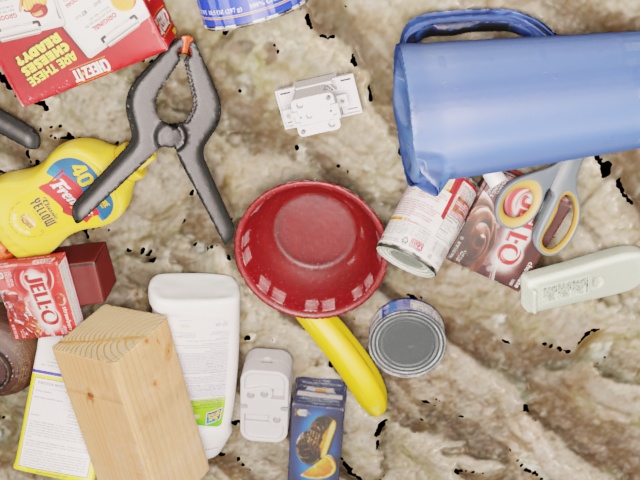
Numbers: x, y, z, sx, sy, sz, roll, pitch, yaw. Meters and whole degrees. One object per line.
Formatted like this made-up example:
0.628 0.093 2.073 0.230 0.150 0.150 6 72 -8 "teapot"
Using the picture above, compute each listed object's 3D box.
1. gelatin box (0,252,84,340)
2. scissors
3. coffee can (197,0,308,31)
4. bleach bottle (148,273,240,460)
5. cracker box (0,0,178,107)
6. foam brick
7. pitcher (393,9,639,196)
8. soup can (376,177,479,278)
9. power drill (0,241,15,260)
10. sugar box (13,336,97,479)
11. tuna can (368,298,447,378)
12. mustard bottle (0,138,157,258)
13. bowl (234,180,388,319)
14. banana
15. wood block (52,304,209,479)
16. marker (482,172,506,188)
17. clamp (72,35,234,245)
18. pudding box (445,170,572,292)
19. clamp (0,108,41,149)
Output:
-0.298 0.060 1.133 0.073 0.030 0.089 -6 115 8 "gelatin box"
0.234 -0.085 1.059 0.096 0.016 0.202 10 101 -5 "scissors"
-0.077 -0.274 0.971 0.103 0.102 0.140 -11 115 10 "coffee can"
-0.146 0.160 1.208 0.102 0.068 0.251 1 119 -11 "bleach bottle"
-0.255 -0.257 1.013 0.164 0.072 0.213 -18 114 14 "cracker box"
-0.270 0.039 1.168 0.078 0.053 0.051 -7 115 9 "foam brick"
0.188 -0.137 0.991 0.243 0.145 0.149 -7 109 -1 "pitcher"
0.108 -0.021 1.072 0.068 0.069 0.102 30 77 -10 "soup can"
-0.450 0.010 1.169 0.187 0.057 0.185 40 109 -17 "power drill"
-0.279 0.177 1.199 0.093 0.048 0.176 11 84 0 "sugar box"
0.097 0.108 1.181 0.086 0.033 0.086 2 116 4 "tuna can"
-0.256 -0.053 1.119 0.192 0.058 0.096 -25 113 15 "mustard bottle"
-0.007 0.001 1.126 0.162 0.055 0.162 2 116 4 "bowl"
0.024 0.130 1.180 0.070 0.037 0.197 -4 123 55 "banana"
-0.200 0.185 1.147 0.091 0.090 0.206 8 123 32 "wood block"
0.144 -0.106 1.061 0.020 0.020 0.121 -34 88 19 "marker"
-0.143 -0.097 1.071 0.164 0.036 0.210 15 96 -18 "clamp"
0.193 -0.014 1.110 0.090 0.039 0.114 24 115 -7 "pudding box"
-0.367 -0.140 1.096 0.120 0.039 0.171 -19 113 12 "clamp"
